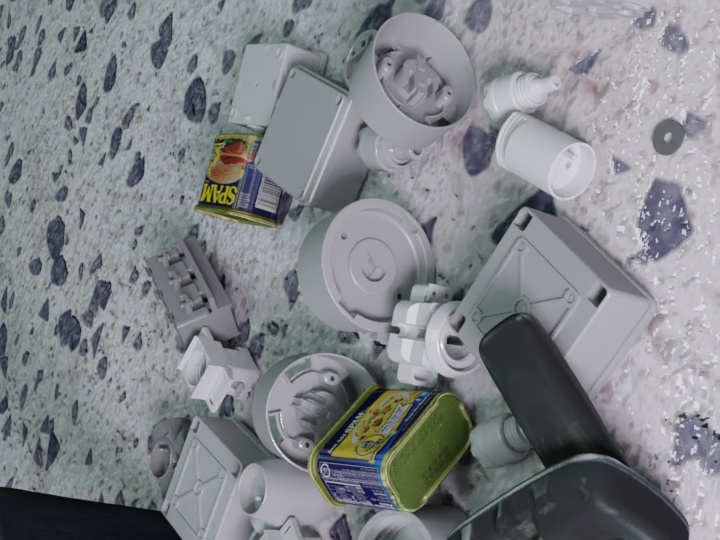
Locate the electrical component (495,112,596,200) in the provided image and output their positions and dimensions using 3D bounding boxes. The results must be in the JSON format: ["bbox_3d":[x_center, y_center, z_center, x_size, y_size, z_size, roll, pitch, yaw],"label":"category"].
[{"bbox_3d":[0.129,-0.086,0.785,0.081,0.043,0.043,40,111,50],"label":"electrical component"}]

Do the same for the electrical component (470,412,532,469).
[{"bbox_3d":[0.108,0.116,0.757,0.061,0.035,0.035,-32,55,39],"label":"electrical component"}]

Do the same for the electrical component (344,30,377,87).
[{"bbox_3d":[0.021,-0.178,0.948,0.055,0.047,0.055,-20,64,48],"label":"electrical component"}]

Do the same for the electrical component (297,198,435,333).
[{"bbox_3d":[0.000,0.000,0.875,0.060,0.108,0.108,-14,68,56],"label":"electrical component"}]

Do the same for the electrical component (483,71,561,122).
[{"bbox_3d":[0.124,-0.134,0.813,0.061,0.035,0.035,-12,70,47],"label":"electrical component"}]

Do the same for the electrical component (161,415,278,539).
[{"bbox_3d":[-0.129,0.208,1.014,0.109,0.056,0.108,32,105,51],"label":"electrical component"}]

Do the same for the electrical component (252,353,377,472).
[{"bbox_3d":[-0.037,0.117,0.895,0.064,0.099,0.099,0,79,59],"label":"electrical component"}]

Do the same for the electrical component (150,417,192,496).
[{"bbox_3d":[-0.174,0.182,1.089,0.079,0.044,0.077,-50,45,30],"label":"electrical component"}]

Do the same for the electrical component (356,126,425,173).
[{"bbox_3d":[0.029,-0.104,0.919,0.062,0.043,0.043,13,89,51],"label":"electrical component"}]

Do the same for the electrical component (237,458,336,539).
[{"bbox_3d":[-0.069,0.204,0.921,0.079,0.077,0.043,-61,40,20],"label":"electrical component"}]

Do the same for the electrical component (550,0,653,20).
[{"bbox_3d":[0.174,-0.212,0.756,0.078,0.058,0.057,15,94,53],"label":"electrical component"}]

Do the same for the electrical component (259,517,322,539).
[{"bbox_3d":[-0.045,0.277,0.880,0.078,0.063,0.121,-54,43,27],"label":"electrical component"}]

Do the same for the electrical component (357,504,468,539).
[{"bbox_3d":[0.037,0.226,0.792,0.108,0.060,0.108,-20,64,48],"label":"electrical component"}]

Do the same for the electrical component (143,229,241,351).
[{"bbox_3d":[-0.177,0.026,1.114,0.121,0.063,0.078,54,162,45],"label":"electrical component"}]

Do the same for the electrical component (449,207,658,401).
[{"bbox_3d":[0.129,0.031,0.738,0.108,0.056,0.108,-59,40,21],"label":"electrical component"}]

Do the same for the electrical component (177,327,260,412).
[{"bbox_3d":[-0.136,0.098,1.051,0.042,0.064,0.081,-58,41,21],"label":"electrical component"}]

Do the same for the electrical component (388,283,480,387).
[{"bbox_3d":[0.061,0.051,0.819,0.057,0.058,0.078,2,81,55],"label":"electrical component"}]

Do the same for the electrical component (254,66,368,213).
[{"bbox_3d":[-0.036,-0.120,0.996,0.109,0.056,0.108,38,109,50],"label":"electrical component"}]

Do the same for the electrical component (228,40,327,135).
[{"bbox_3d":[-0.085,-0.181,1.084,0.100,0.048,0.099,15,92,53],"label":"electrical component"}]

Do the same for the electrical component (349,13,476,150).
[{"bbox_3d":[0.042,-0.150,0.874,0.064,0.099,0.099,-43,48,44],"label":"electrical component"}]
